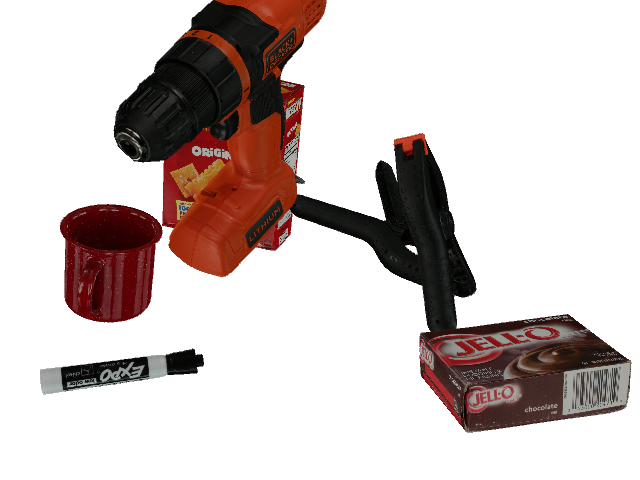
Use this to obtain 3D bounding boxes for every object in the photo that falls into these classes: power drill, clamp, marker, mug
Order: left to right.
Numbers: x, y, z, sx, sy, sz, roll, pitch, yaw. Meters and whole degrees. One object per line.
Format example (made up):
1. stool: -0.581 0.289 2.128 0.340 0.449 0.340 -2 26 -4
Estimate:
1. mug: -0.199 0.029 0.988 0.093 0.081 0.117 10 28 2
2. marker: -0.148 0.098 0.801 0.121 0.020 0.020 -7 1 -11
3. power drill: -0.062 -0.063 0.682 0.057 0.188 0.184 30 53 17
4. clamp: 0.075 -0.009 1.217 0.164 0.036 0.210 -18 51 -35
5. clamp: 0.096 -0.003 0.919 0.039 0.171 0.120 -16 19 16

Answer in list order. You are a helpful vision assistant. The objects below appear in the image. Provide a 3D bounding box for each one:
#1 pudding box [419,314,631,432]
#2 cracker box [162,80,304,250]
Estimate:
1. pudding box: 0.131 0.084 0.697 0.113 0.039 0.090 -4 17 -12
2. cracker box: -0.116 -0.106 1.369 0.164 0.214 0.072 14 29 14
